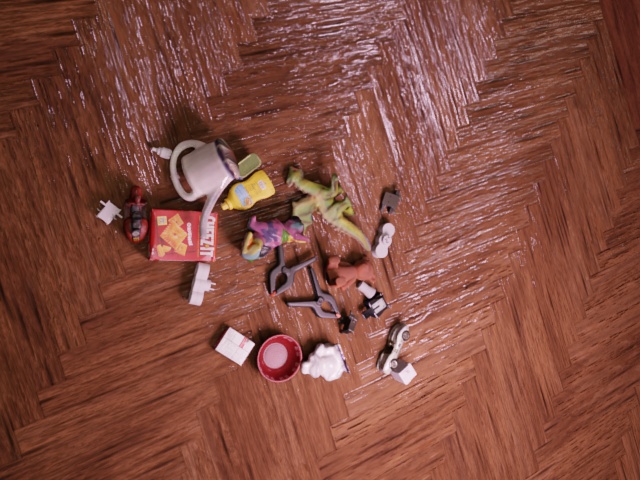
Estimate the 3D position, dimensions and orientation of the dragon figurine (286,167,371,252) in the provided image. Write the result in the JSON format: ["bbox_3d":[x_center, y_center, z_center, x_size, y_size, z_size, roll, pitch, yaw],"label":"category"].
[{"bbox_3d":[0.006,-0.095,1.883,0.243,0.122,0.409,-26,94,-5],"label":"dragon figurine"}]

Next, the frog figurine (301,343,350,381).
[{"bbox_3d":[0.009,0.438,1.820,0.160,0.124,0.135,-19,108,-7],"label":"frog figurine"}]

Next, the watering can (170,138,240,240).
[{"bbox_3d":[-0.361,-0.190,1.674,0.224,0.103,0.352,-27,73,5],"label":"watering can"}]
